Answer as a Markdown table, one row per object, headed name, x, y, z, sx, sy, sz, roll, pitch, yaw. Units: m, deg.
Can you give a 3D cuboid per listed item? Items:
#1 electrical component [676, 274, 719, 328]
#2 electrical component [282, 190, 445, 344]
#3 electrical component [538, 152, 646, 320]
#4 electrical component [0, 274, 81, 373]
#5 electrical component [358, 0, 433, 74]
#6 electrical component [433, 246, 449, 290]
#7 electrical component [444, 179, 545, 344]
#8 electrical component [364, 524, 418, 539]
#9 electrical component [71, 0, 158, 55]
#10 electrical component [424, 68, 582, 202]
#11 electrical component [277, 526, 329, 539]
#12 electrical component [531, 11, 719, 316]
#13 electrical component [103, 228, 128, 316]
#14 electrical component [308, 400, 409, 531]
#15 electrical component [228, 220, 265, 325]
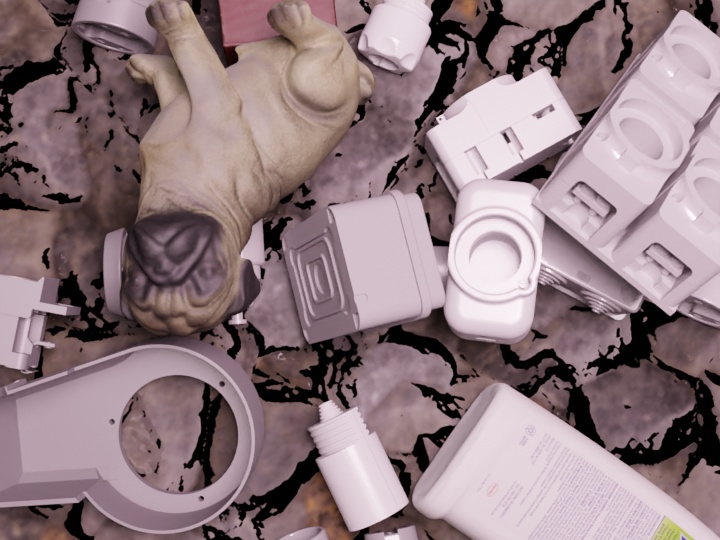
| name | x | y | z | sx | sy | sz | roll | pitch | yaw |
| --- | --- | --- | --- | --- | --- | --- | --- | --- | --- |
| electrical component | 0.234 | 0.006 | 0.714 | 0.055 | 0.055 | 0.047 | 28 | 81 | 0 |
| electrical component | 0.000 | 0.000 | 0.672 | 0.057 | 0.113 | 0.078 | -13 | 86 | -21 |
| electrical component | 0.160 | -0.025 | 0.715 | 0.100 | 0.048 | 0.099 | 28 | 85 | 1 |
| electrical component | -0.228 | 0.032 | 0.697 | 0.081 | 0.042 | 0.063 | 11 | 86 | -1 |
| electrical component | 0.028 | -0.167 | 0.724 | 0.043 | 0.043 | 0.062 | 24 | 84 | 0 |
| electrical component | 0.063 | 0.002 | 0.713 | 0.065 | 0.044 | 0.044 | 2 | 85 | 2 |
| electrical component | 0.083 | -0.005 | 0.660 | 0.054 | 0.059 | 0.095 | 7 | 83 | 8 |
| electrical component | 0.023 | 0.191 | 0.697 | 0.040 | 0.040 | 0.046 | -10 | 80 | -3 |
| electrical component | -0.158 | -0.175 | 0.712 | 0.055 | 0.055 | 0.047 | 13 | 81 | -1 |
| electrical component | 0.092 | -0.091 | 0.714 | 0.089 | 0.050 | 0.055 | -29 | 83 | -2 |
| electrical component | -0.034 | 0.195 | 0.694 | 0.040 | 0.040 | 0.046 | -20 | 92 | -4 |
| electrical component | 0.199 | -0.076 | 0.668 | 0.105 | 0.060 | 0.186 | 39 | 50 | 1 |
| electrical component | -0.134 | 0.001 | 0.696 | 0.057 | 0.058 | 0.078 | -2 | 85 | -5 |
| electrical component | -0.005 | 0.123 | 0.698 | 0.043 | 0.043 | 0.081 | -26 | 86 | -4 |
| electrical component | -0.083 | -0.003 | 0.707 | 0.040 | 0.040 | 0.078 | -3 | 85 | -3 |
